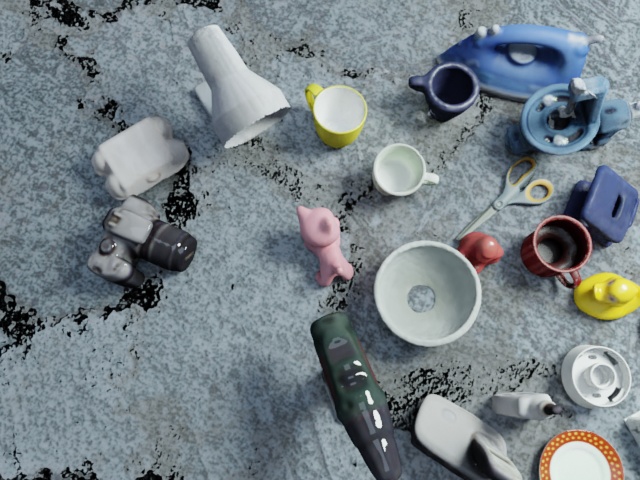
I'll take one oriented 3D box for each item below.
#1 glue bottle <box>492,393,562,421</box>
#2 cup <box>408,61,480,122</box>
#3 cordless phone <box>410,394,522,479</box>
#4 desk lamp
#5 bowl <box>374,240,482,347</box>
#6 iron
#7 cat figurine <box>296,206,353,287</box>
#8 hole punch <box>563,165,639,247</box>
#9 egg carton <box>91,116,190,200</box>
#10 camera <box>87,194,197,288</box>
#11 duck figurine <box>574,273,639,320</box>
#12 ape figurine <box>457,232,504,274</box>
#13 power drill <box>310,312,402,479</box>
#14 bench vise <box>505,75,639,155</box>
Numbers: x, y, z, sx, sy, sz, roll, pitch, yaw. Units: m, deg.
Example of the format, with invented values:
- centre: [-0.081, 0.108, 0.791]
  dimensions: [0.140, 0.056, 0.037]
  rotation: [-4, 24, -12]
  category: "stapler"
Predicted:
- centre: [0.308, 0.242, 0.829]
  dimensions: [0.078, 0.173, 0.037]
  rotation: [-1, 76, 0]
  category: "glue bottle"
- centre: [0.205, -0.246, 0.985]
  dimensions: [0.117, 0.095, 0.092]
  rotation: [10, 77, 2]
  category: "cup"
- centre: [0.207, 0.289, 0.811]
  dimensions: [0.147, 0.185, 0.094]
  rotation: [28, 78, 7]
  category: "cordless phone"
- centre: [-0.139, -0.231, 0.919]
  dimensions: [0.118, 0.213, 0.203]
  rotation: [-32, 78, -7]
  category: "desk lamp"
- centre: [0.166, 0.089, 0.916]
  dimensions: [0.167, 0.075, 0.167]
  rotation: [0, 77, 0]
  category: "bowl"
- centre: [0.338, -0.324, 0.980]
  dimensions: [0.258, 0.141, 0.119]
  rotation: [8, 77, 2]
  category: "iron"
- centre: [0.008, 0.003, 0.913]
  dimensions: [0.067, 0.118, 0.128]
  rotation: [-21, 77, -5]
  category: "cat figurine"
- centre: [0.472, -0.056, 0.943]
  dimensions: [0.101, 0.091, 0.109]
  rotation: [24, 78, 6]
  category: "hole punch"
- centre: [-0.303, -0.137, 0.971]
  dimensions: [0.150, 0.069, 0.107]
  rotation: [-34, 79, -8]
  category: "egg carton"
- centre: [-0.279, 0.012, 0.919]
  dimensions: [0.136, 0.101, 0.143]
  rotation: [23, 78, 5]
  category: "camera"
- centre: [0.471, 0.085, 0.911]
  dimensions: [0.104, 0.086, 0.077]
  rotation: [1, 76, 0]
  category: "duck figurine"
- centre: [0.260, 0.019, 0.923]
  dimensions: [0.078, 0.092, 0.076]
  rotation: [1, 76, 0]
  category: "ape figurine"
- centre: [0.051, 0.219, 0.815]
  dimensions: [0.075, 0.208, 0.229]
  rotation: [-22, 77, -5]
  category: "power drill"
- centre: [0.420, -0.216, 0.914]
  dimensions: [0.207, 0.220, 0.121]
  rotation: [-26, 78, -6]
  category: "bench vise"
